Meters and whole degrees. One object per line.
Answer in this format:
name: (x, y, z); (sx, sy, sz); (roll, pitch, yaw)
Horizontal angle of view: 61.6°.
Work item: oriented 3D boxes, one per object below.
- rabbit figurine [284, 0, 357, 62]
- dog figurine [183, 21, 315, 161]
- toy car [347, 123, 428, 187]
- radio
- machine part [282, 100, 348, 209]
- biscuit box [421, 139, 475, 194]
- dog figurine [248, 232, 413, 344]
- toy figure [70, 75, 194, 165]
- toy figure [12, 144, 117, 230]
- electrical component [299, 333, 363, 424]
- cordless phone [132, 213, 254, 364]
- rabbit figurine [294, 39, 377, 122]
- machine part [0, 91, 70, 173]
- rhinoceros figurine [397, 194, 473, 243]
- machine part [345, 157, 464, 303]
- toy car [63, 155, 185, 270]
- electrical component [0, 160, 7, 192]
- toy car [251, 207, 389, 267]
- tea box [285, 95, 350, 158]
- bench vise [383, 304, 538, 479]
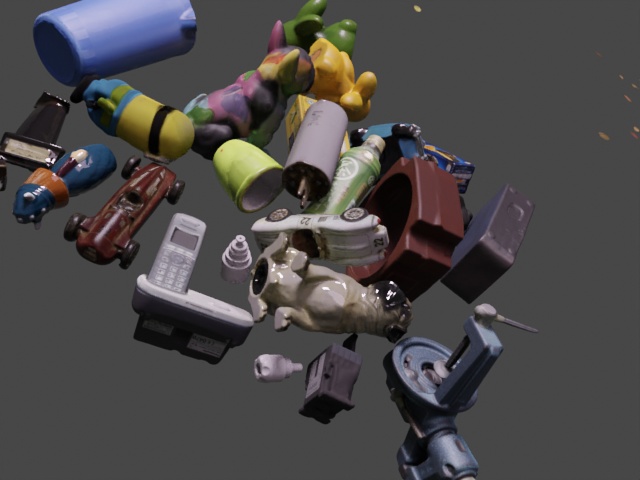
rabbit figurine: (-0.015, -0.418, 1.138); (0.170, 0.159, 0.121); (7, 59, -8)
dog figurine: (-0.110, -0.234, 0.854); (0.191, 0.219, 0.108); (-3, 53, -35)
toy car: (0.131, -0.165, 0.982); (0.103, 0.162, 0.109); (-29, 105, -48)
radio: (0.310, 0.000, 0.979); (0.073, 0.131, 0.229); (37, 43, 3)
machine part: (-0.005, -0.143, 0.846); (0.079, 0.079, 0.243); (26, 48, -11)
biscuit box: (0.199, -0.154, 1.035); (0.063, 0.059, 0.203); (-3, 28, -36)
dog figurine: (0.013, 0.078, 0.737); (0.190, 0.121, 0.172); (18, 11, -31)
toy figure: (-0.274, -0.182, 0.797); (0.180, 0.089, 0.082); (36, 50, -4)
toy figure: (-0.331, -0.071, 0.688); (0.058, 0.064, 0.154); (6, 36, 32)
electrical component: (0.018, 0.168, 0.694); (0.048, 0.075, 0.119); (27, 48, -14)
cordless phone: (-0.151, 0.050, 0.686); (0.146, 0.088, 0.184); (22, 41, -15)
rabbit figurine: (0.046, -0.304, 1.069); (0.122, 0.163, 0.173); (-52, 124, -9)
machine part: (-0.385, -0.146, 0.737); (0.084, 0.039, 0.139); (10, 51, -15)
rhinoceros figurine: (0.203, -0.033, 0.990); (0.190, 0.073, 0.112); (-13, 72, -41)
machine part: (0.124, -0.008, 0.818); (0.087, 0.201, 0.201); (21, 45, -19)
toy car: (-0.254, -0.046, 0.723); (0.089, 0.053, 0.202); (28, 45, -4)
electrical component: (-0.436, -0.081, 0.647); (0.102, 0.045, 0.078); (-9, 31, -40)
toy car: (-0.002, -0.002, 0.758); (0.202, 0.073, 0.056); (1, 36, 25)
tea box: (-0.004, -0.175, 0.976); (0.098, 0.068, 0.170); (14, 47, -23)
bench vise: (0.159, 0.187, 0.662); (0.129, 0.240, 0.224); (15, 31, -17)
